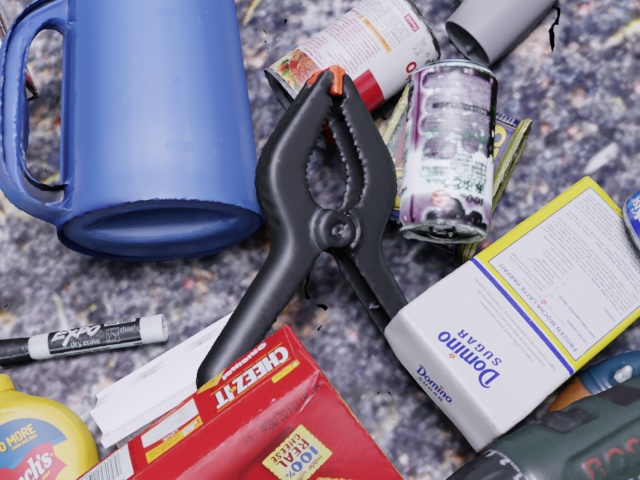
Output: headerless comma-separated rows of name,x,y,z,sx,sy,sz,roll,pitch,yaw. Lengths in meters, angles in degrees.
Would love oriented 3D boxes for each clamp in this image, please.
clamp,-0.004,0.001,0.643,0.164,0.036,0.210,-5,90,-29

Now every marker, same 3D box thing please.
marker,-0.164,0.068,0.723,0.121,0.020,0.020,-9,77,4

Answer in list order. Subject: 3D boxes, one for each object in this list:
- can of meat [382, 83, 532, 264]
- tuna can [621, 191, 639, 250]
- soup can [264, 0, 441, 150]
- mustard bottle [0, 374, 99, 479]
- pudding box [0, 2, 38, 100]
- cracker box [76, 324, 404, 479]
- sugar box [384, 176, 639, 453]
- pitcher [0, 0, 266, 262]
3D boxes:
can of meat,0.081,-0.047,0.708,0.084,0.057,0.102,25,81,12
tuna can,0.231,-0.001,0.667,0.034,0.086,0.086,-44,75,30
soup can,0.022,-0.118,0.722,0.102,0.068,0.068,-38,77,-4
mustard bottle,-0.184,0.160,0.686,0.096,0.058,0.192,-33,77,-1
pudding box,-0.272,-0.124,0.765,0.113,0.039,0.090,-25,77,1
cracker box,-0.019,0.180,0.603,0.164,0.072,0.213,-36,115,-3
sugar box,0.132,0.042,0.656,0.176,0.048,0.093,-33,75,-26
pitcher,-0.119,-0.114,0.700,0.145,0.149,0.243,-10,74,14
